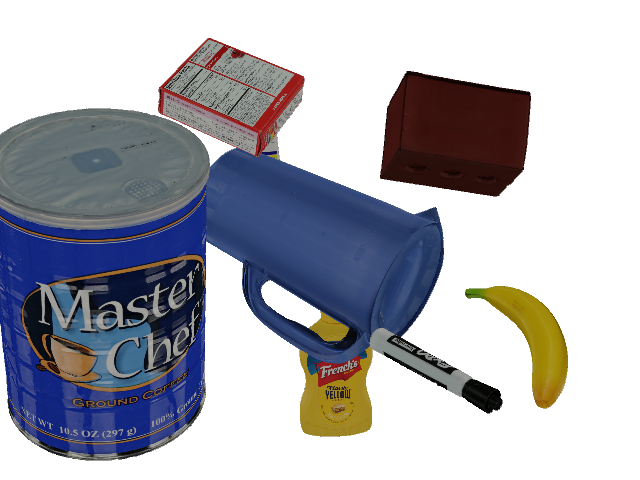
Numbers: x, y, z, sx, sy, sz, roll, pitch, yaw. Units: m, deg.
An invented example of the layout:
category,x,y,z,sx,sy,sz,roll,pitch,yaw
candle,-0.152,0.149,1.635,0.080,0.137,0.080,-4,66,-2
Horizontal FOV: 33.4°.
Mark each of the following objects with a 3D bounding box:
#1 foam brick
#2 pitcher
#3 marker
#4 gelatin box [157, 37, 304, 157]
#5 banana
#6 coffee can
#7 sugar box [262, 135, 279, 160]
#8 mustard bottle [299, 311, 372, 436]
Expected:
category,x,y,z,sx,sy,sz,roll,pitch,yaw
foam brick,0.080,-0.063,0.643,0.078,0.051,0.053,8,-18,-7
pitcher,-0.012,0.006,1.067,0.243,0.145,0.149,26,28,26
marker,0.085,0.097,0.795,0.020,0.020,0.121,0,19,-46
gelatin box,-0.068,-0.110,0.811,0.089,0.073,0.030,24,-40,12
banana,0.223,0.103,1.136,0.069,0.037,0.198,-28,36,0
coffee can,-0.106,0.021,0.521,0.103,0.140,0.103,3,33,-2
sugar box,-0.068,-0.076,1.246,0.048,0.176,0.093,-5,26,-2
mustard bottle,0.021,0.161,1.408,0.096,0.192,0.058,-1,16,-5
